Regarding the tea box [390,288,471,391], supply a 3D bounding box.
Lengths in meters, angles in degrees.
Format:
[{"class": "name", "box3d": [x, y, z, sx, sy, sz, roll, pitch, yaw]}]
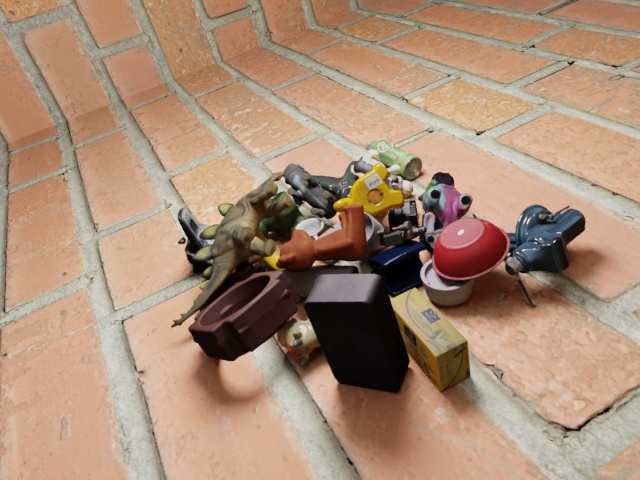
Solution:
[{"class": "tea box", "box3d": [0.197, 0.178, 0.984, 0.068, 0.098, 0.170, -24, 34, -11]}]

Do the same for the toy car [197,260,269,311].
[{"class": "toy car", "box3d": [-0.206, 0.107, 1.278, 0.089, 0.053, 0.202, 14, 47, 40]}]

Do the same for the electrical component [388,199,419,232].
[{"class": "electrical component", "box3d": [0.205, -0.048, 1.328, 0.075, 0.047, 0.119, -5, 35, 16]}]

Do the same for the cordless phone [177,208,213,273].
[{"class": "cordless phone", "box3d": [-0.314, -0.020, 1.377, 0.089, 0.184, 0.147, -15, 35, 10]}]

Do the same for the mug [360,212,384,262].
[{"class": "mug", "box3d": [0.112, -0.001, 1.260, 0.081, 0.107, 0.109, 1, 78, 34]}]

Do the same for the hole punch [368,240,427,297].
[{"class": "hole punch", "box3d": [0.172, 0.047, 1.181, 0.142, 0.092, 0.116, -28, 33, -10]}]

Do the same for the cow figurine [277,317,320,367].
[{"class": "cow figurine", "box3d": [0.010, 0.179, 1.072, 0.195, 0.085, 0.127, -11, 29, 5]}]

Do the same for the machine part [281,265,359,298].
[{"class": "machine part", "box3d": [-0.001, 0.093, 1.193, 0.243, 0.079, 0.079, 0, 39, 20]}]

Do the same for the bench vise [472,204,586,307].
[{"class": "bench vise", "box3d": [0.422, 0.006, 1.120, 0.223, 0.128, 0.241, -44, 22, -19]}]

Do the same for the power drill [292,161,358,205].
[{"class": "power drill", "box3d": [0.027, -0.140, 1.496, 0.207, 0.085, 0.232, -2, 40, 26]}]

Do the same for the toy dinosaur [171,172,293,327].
[{"class": "toy dinosaur", "box3d": [-0.199, 0.003, 1.270, 0.199, 0.105, 0.471, -9, 43, 42]}]

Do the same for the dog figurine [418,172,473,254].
[{"class": "dog figurine", "box3d": [0.286, -0.065, 1.278, 0.109, 0.191, 0.219, 7, 8, 2]}]

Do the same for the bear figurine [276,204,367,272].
[{"class": "bear figurine", "box3d": [-0.002, 0.001, 1.161, 0.196, 0.132, 0.120, -5, -9, -5]}]

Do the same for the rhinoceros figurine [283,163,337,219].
[{"class": "rhinoceros figurine", "box3d": [-0.026, -0.132, 1.393, 0.190, 0.073, 0.112, 43, 17, 22]}]

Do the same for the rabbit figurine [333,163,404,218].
[{"class": "rabbit figurine", "box3d": [0.123, -0.096, 1.334, 0.162, 0.122, 0.173, -41, 2, 5]}]

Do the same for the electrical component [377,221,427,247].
[{"class": "electrical component", "box3d": [0.174, -0.015, 1.185, 0.078, 0.045, 0.102, -23, 5, -32]}]

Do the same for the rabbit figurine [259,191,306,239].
[{"class": "rabbit figurine", "box3d": [-0.141, -0.055, 1.418, 0.170, 0.121, 0.159, -36, 45, -2]}]

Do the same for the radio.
[{"class": "radio", "box3d": [0.067, 0.164, 0.944, 0.131, 0.229, 0.073, 0, 38, 28]}]

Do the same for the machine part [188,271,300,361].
[{"class": "machine part", "box3d": [-0.154, 0.154, 1.105, 0.201, 0.087, 0.201, -39, 16, -31]}]

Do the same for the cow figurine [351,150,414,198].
[{"class": "cow figurine", "box3d": [0.167, -0.165, 1.439, 0.167, 0.068, 0.098, 39, 48, 20]}]
